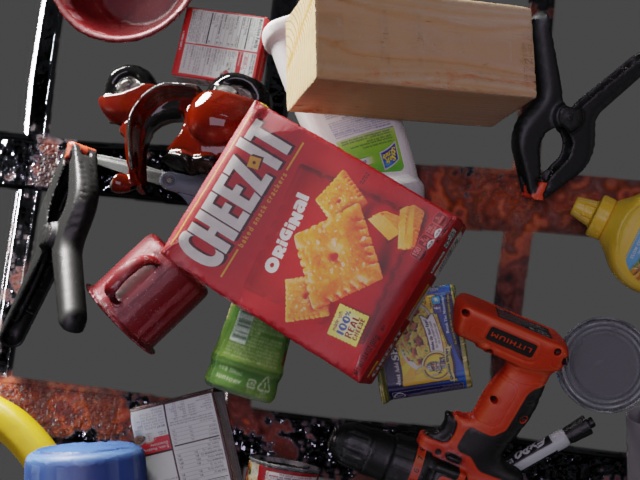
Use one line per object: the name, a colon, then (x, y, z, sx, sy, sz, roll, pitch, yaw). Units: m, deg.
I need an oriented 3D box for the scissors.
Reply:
scissors: (-0.143, -0.039, 1.065, 0.202, 0.016, 0.096, 1, 82, 10)

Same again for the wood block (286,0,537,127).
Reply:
wood block: (0.080, -0.164, 0.962, 0.205, 0.091, 0.090, 2, 78, -17)

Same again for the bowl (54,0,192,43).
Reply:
bowl: (-0.190, -0.270, 1.085, 0.162, 0.055, 0.162, -1, 82, 10)

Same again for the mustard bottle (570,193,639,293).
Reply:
mustard bottle: (0.316, 0.009, 0.957, 0.192, 0.058, 0.096, 26, 93, 12)

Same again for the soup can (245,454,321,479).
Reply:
soup can: (-0.041, 0.254, 0.980, 0.068, 0.068, 0.102, 9, 84, 11)

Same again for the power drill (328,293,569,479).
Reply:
power drill: (0.119, 0.145, 0.929, 0.184, 0.057, 0.188, 21, 103, -2)

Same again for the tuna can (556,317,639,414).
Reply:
tuna can: (0.257, 0.113, 0.965, 0.086, 0.033, 0.086, -1, 82, 10)

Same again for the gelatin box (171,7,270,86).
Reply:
gelatin box: (-0.097, -0.190, 1.071, 0.089, 0.030, 0.073, 10, 83, 11)

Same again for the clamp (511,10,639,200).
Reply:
clamp: (0.236, -0.117, 0.992, 0.120, 0.039, 0.171, 11, 98, -4)

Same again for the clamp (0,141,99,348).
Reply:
clamp: (-0.247, 0.004, 1.032, 0.165, 0.036, 0.210, -4, 69, 53)

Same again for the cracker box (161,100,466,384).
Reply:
cracker box: (-0.006, 0.001, 0.931, 0.214, 0.072, 0.164, 32, 89, 15)

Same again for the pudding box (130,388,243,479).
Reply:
pudding box: (-0.127, 0.205, 1.017, 0.090, 0.039, 0.113, -15, 82, 7)

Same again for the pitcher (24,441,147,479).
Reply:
pitcher: (-0.219, 0.309, 0.959, 0.145, 0.148, 0.243, -7, 84, 41)

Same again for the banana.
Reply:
banana: (-0.285, 0.219, 1.043, 0.069, 0.037, 0.198, -33, 78, 3)

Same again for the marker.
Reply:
marker: (0.196, 0.195, 0.972, 0.121, 0.020, 0.020, -30, 78, 4)

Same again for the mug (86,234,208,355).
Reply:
mug: (-0.165, 0.045, 1.009, 0.081, 0.117, 0.093, -44, 66, -3)

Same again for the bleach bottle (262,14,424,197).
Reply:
bleach bottle: (0.030, -0.097, 1.017, 0.102, 0.068, 0.251, -18, 81, -6)

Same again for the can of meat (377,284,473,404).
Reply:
can of meat: (0.092, 0.095, 0.985, 0.084, 0.057, 0.102, -10, 81, 6)
